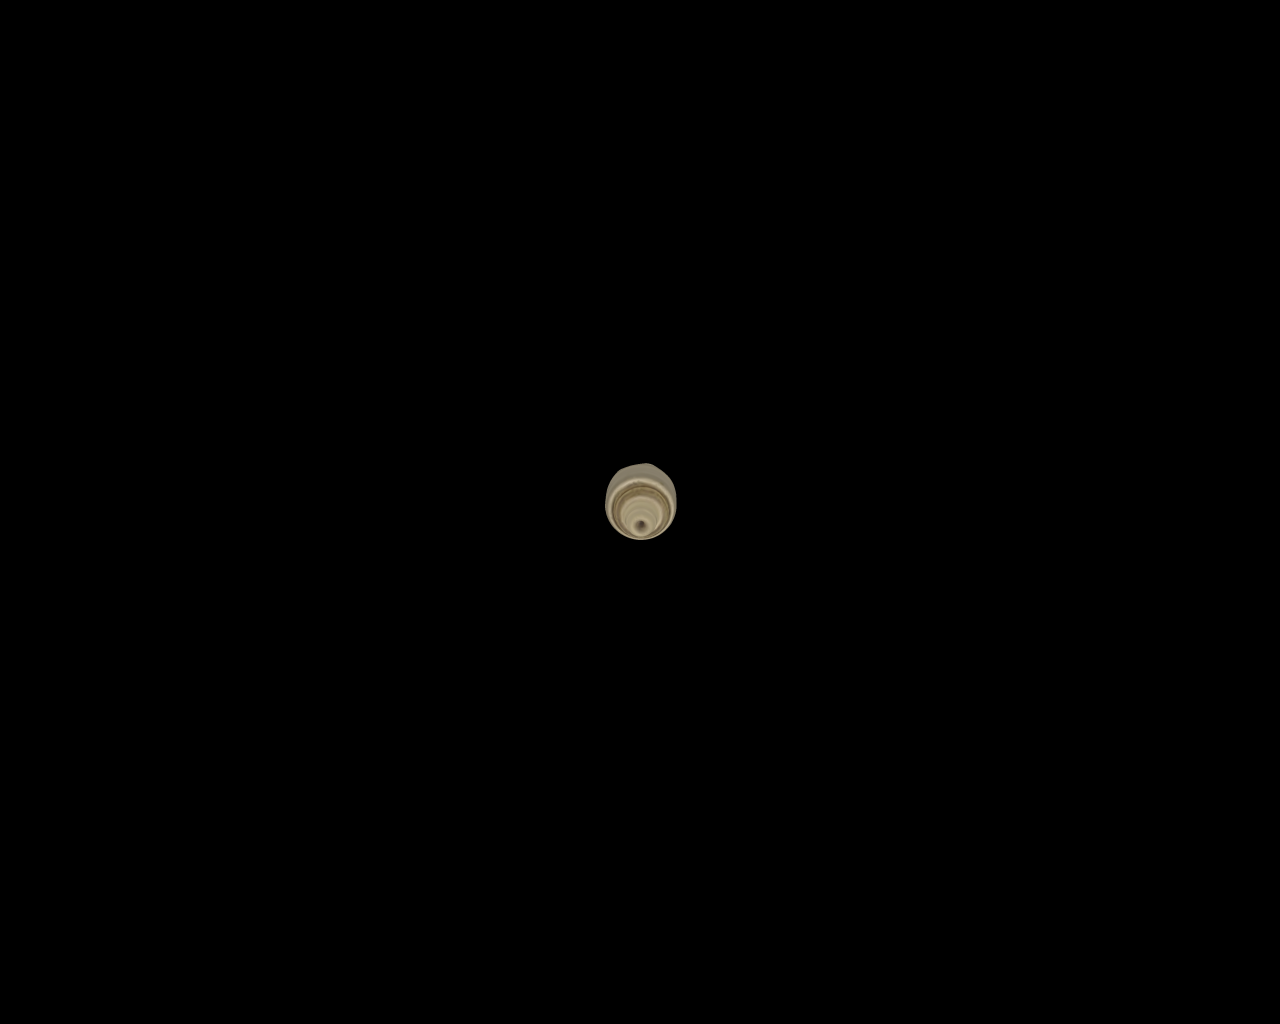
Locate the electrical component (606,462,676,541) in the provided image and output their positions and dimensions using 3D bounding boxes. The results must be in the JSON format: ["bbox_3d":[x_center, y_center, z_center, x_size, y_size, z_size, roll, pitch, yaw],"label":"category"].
[{"bbox_3d":[0.001,-0.003,0.650,0.043,0.043,0.062,0,21,0],"label":"electrical component"}]
